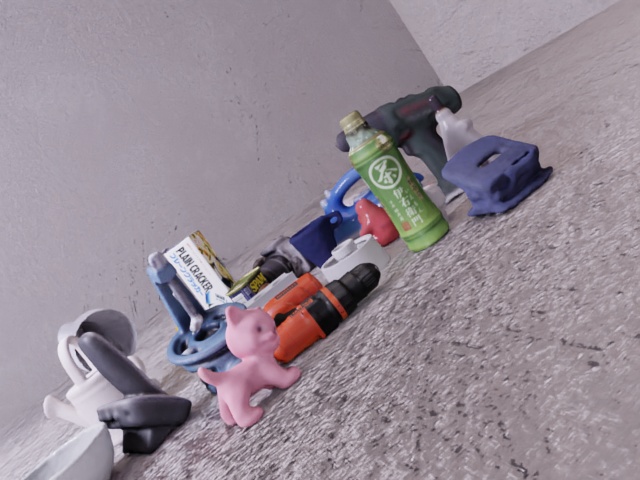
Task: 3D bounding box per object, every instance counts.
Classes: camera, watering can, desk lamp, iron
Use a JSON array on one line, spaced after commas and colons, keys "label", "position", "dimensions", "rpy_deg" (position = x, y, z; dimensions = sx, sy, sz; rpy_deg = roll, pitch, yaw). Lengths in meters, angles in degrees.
[{"label": "camera", "position": [-0.102, 0.063, 1.259], "dimensions": [0.143, 0.101, 0.137], "rpy_deg": [-29, 10, 40]}, {"label": "watering can", "position": [-0.383, 0.250, 0.970], "dimensions": [0.173, 0.194, 0.100], "rpy_deg": [-38, 8, -20]}, {"label": "desk lamp", "position": [-0.416, 0.239, 1.111], "dimensions": [0.202, 0.213, 0.118], "rpy_deg": [-26, 12, 49]}, {"label": "iron", "position": [0.087, -0.087, 1.207], "dimensions": [0.258, 0.141, 0.119], "rpy_deg": [-33, 8, 18]}]

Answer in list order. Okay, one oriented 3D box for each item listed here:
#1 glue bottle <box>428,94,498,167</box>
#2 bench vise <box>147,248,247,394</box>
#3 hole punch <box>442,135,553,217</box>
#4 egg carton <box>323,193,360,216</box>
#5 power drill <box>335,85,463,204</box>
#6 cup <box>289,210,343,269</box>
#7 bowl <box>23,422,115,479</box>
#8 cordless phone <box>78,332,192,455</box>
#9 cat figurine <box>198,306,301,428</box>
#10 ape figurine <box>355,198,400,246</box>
[{"label": "glue bottle", "position": [0.224, -0.156, 0.906], "dimensions": [0.078, 0.173, 0.037], "rpy_deg": [-29, 10, 38]}, {"label": "bench vise", "position": [-0.183, 0.121, 0.792], "dimensions": [0.207, 0.220, 0.122], "rpy_deg": [-27, 11, 47]}, {"label": "hole punch", "position": [0.238, -0.095, 0.776], "dimensions": [0.109, 0.091, 0.101], "rpy_deg": [-37, 8, -15]}, {"label": "egg carton", "position": [0.062, -0.052, 1.371], "dimensions": [0.150, 0.069, 0.107], "rpy_deg": [-31, 8, 27]}, {"label": "power drill", "position": [0.171, -0.157, 1.011], "dimensions": [0.230, 0.208, 0.075], "rpy_deg": [-36, 8, -5]}, {"label": "cup", "position": [0.011, 0.004, 1.151], "dimensions": [0.117, 0.095, 0.091], "rpy_deg": [-34, 8, 6]}, {"label": "bowl", "position": [-0.330, 0.322, 0.746], "dimensions": [0.167, 0.075, 0.167], "rpy_deg": [-35, 8, 6]}, {"label": "cordless phone", "position": [-0.285, 0.210, 0.823], "dimensions": [0.147, 0.185, 0.094], "rpy_deg": [-28, 11, 45]}, {"label": "cat figurine", "position": [-0.088, 0.135, 0.676], "dimensions": [0.128, 0.118, 0.067], "rpy_deg": [-41, 10, -37]}, {"label": "ape figurine", "position": [0.097, -0.035, 1.020], "dimensions": [0.078, 0.092, 0.076], "rpy_deg": [-37, 8, -13]}]
